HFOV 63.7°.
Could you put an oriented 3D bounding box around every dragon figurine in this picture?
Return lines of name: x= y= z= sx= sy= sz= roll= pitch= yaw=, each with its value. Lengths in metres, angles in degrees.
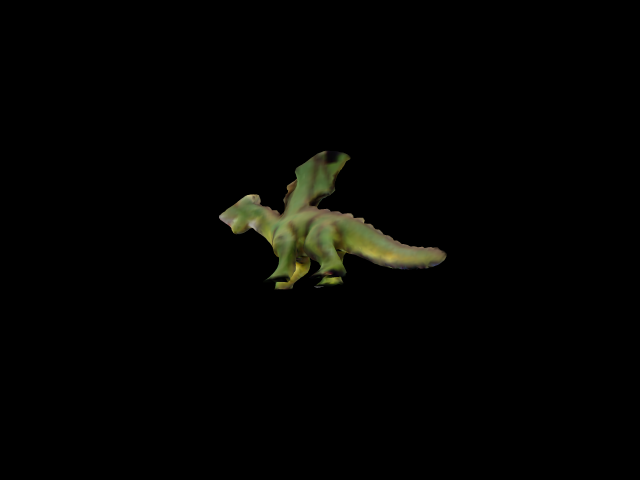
dragon figurine: x=0.003 y=-0.043 z=0.850 sx=0.408 sy=0.247 sz=0.121 roll=-10 pitch=-22 yaw=27
